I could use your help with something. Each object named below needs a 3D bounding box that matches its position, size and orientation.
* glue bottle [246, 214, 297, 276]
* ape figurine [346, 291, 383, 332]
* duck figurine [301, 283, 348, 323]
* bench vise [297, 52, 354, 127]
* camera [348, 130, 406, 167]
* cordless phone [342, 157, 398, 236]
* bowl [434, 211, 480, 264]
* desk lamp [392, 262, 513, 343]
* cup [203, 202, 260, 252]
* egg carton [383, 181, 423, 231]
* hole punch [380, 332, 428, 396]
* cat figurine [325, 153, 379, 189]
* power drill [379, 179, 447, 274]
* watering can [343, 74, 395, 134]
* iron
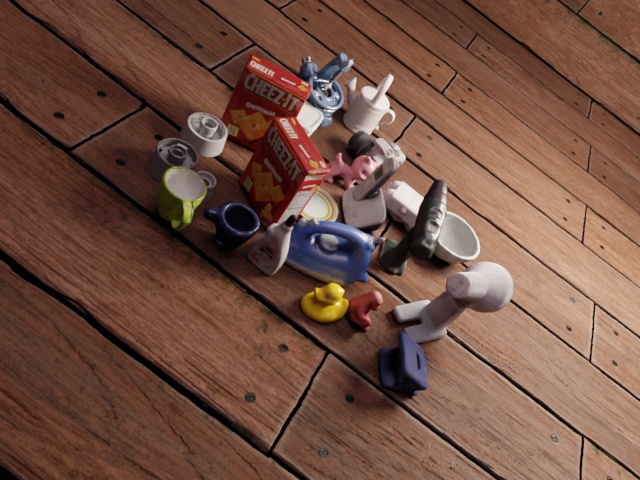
[{"bbox_3d":[-0.091,0.002,1.191,0.078,0.173,0.037,38,42,0],"label":"glue bottle"},{"bbox_3d":[0.104,0.146,1.257,0.076,0.092,0.078,42,42,5],"label":"ape figurine"},{"bbox_3d":[0.021,0.127,1.222,0.105,0.086,0.077,11,48,-26],"label":"duck figurine"},{"bbox_3d":[0.002,-0.461,1.622,0.207,0.219,0.122,49,43,13],"label":"bench vise"},{"bbox_3d":[0.158,-0.255,1.637,0.143,0.100,0.136,-22,68,-44],"label":"camera"},{"bbox_3d":[0.135,-0.111,1.433,0.094,0.185,0.147,13,48,-25],"label":"cordless phone"},{"bbox_3d":[0.347,0.004,1.559,0.168,0.074,0.167,19,45,-20],"label":"bowl"},{"bbox_3d":[0.311,0.140,1.313,0.204,0.213,0.117,-6,57,-37],"label":"desk lamp"},{"bbox_3d":[-0.196,-0.023,1.198,0.118,0.095,0.091,17,46,-21],"label":"cup"},{"bbox_3d":[0.232,-0.093,1.569,0.150,0.069,0.107,38,42,1],"label":"egg carton"},{"bbox_3d":[0.189,0.261,1.215,0.101,0.091,0.108,19,45,-19],"label":"hole punch"},{"bbox_3d":[0.090,-0.193,1.525,0.128,0.117,0.067,21,45,-18],"label":"cat figurine"},{"bbox_3d":[0.234,-0.020,1.404,0.076,0.208,0.229,28,43,-10],"label":"power drill"},{"bbox_3d":[0.149,-0.414,1.701,0.173,0.193,0.101,16,46,-22],"label":"watering can"},{"bbox_3d":[0.012,0.005,1.281,0.259,0.141,0.118,18,46,-20],"label":"iron"}]
